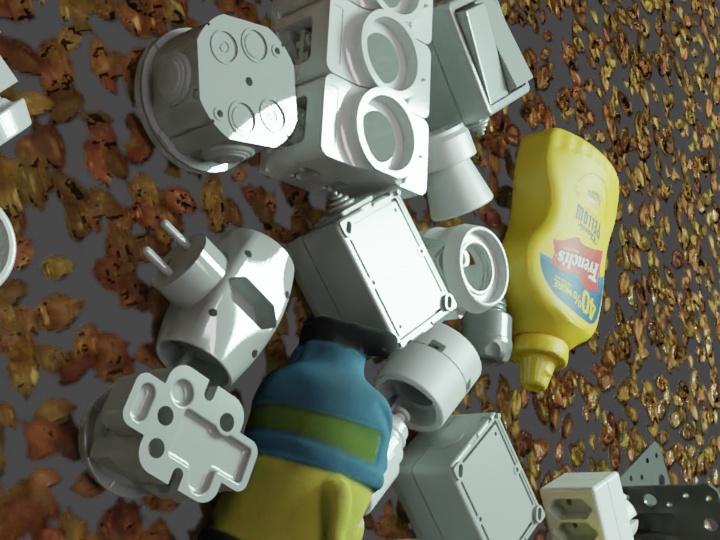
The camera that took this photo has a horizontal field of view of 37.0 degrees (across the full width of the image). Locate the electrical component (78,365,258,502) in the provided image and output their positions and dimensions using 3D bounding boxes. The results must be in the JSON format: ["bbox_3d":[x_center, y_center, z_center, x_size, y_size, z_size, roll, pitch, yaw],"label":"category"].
[{"bbox_3d":[-0.097,0.079,0.513,0.078,0.057,0.058,41,54,-34],"label":"electrical component"}]

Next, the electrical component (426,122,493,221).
[{"bbox_3d":[0.059,-0.066,0.722,0.045,0.045,0.055,-33,106,-46],"label":"electrical component"}]

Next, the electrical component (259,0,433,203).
[{"bbox_3d":[-0.003,-0.123,0.654,0.089,0.062,0.150,18,69,-44],"label":"electrical component"}]

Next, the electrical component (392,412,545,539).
[{"bbox_3d":[0.066,0.145,0.671,0.062,0.061,0.096,-41,111,-44],"label":"electrical component"}]

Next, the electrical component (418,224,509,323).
[{"bbox_3d":[0.058,0.002,0.697,0.078,0.057,0.058,-45,114,-43],"label":"electrical component"}]

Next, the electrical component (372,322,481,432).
[{"bbox_3d":[0.040,0.067,0.666,0.055,0.055,0.047,56,50,-22],"label":"electrical component"}]

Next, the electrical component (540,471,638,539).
[{"bbox_3d":[0.180,0.189,0.794,0.076,0.047,0.083,-16,93,-47],"label":"electrical component"}]

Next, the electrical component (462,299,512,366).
[{"bbox_3d":[0.088,0.033,0.738,0.035,0.035,0.061,24,62,-42],"label":"electrical component"}]

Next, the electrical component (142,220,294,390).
[{"bbox_3d":[-0.080,0.008,0.556,0.079,0.043,0.077,48,50,-28],"label":"electrical component"}]

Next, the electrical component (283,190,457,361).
[{"bbox_3d":[0.000,0.000,0.636,0.062,0.061,0.096,-32,97,-46],"label":"electrical component"}]

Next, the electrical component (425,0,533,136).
[{"bbox_3d":[0.075,-0.140,0.742,0.062,0.061,0.096,-35,108,-45],"label":"electrical component"}]

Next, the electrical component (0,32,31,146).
[{"bbox_3d":[-0.179,-0.072,0.458,0.057,0.058,0.078,58,46,-17],"label":"electrical component"}]

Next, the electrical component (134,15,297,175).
[{"bbox_3d":[-0.076,-0.095,0.577,0.080,0.051,0.080,13,73,-45],"label":"electrical component"}]

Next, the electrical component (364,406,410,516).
[{"bbox_3d":[0.005,0.108,0.629,0.078,0.040,0.040,-46,115,-42],"label":"electrical component"}]

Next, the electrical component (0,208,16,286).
[{"bbox_3d":[-0.177,-0.007,0.446,0.045,0.055,0.045,13,72,-45],"label":"electrical component"}]
